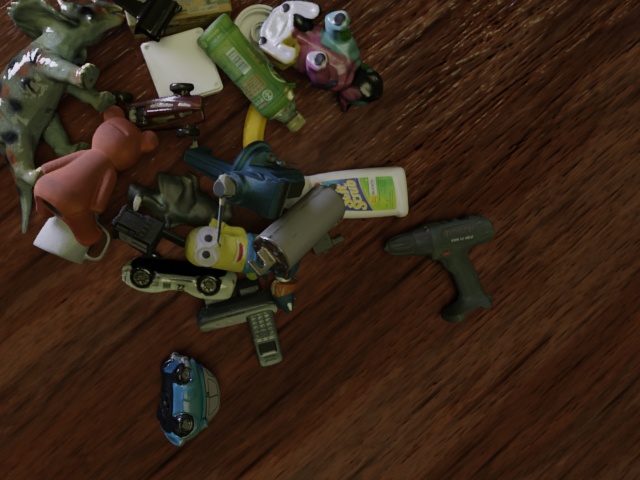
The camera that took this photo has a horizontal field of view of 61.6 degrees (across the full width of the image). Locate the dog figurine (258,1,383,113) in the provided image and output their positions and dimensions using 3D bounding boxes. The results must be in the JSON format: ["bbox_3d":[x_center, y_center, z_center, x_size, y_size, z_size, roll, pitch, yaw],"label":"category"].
[{"bbox_3d":[0.012,-0.308,0.945,0.192,0.219,0.108,23,89,22],"label":"dog figurine"}]

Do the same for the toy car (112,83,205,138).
[{"bbox_3d":[-0.277,-0.206,0.889,0.202,0.053,0.089,1,98,29],"label":"toy car"}]

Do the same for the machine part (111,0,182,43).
[{"bbox_3d":[-0.291,-0.372,0.824,0.139,0.039,0.084,35,92,-17],"label":"machine part"}]

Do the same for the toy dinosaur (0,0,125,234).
[{"bbox_3d":[-0.459,-0.222,0.867,0.192,0.131,0.404,37,98,9],"label":"toy dinosaur"}]

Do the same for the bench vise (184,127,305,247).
[{"bbox_3d":[-0.144,-0.108,0.903,0.241,0.223,0.128,27,121,23],"label":"bench vise"}]

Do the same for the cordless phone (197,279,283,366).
[{"bbox_3d":[-0.146,0.174,1.016,0.147,0.089,0.184,-15,121,-8],"label":"cordless phone"}]

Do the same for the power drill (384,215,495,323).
[{"bbox_3d":[0.258,0.059,1.095,0.232,0.086,0.207,-21,94,-13],"label":"power drill"}]

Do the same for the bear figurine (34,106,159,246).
[{"bbox_3d":[-0.355,-0.109,0.860,0.120,0.132,0.196,33,61,2],"label":"bear figurine"}]

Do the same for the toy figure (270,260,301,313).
[{"bbox_3d":[-0.066,0.063,1.022,0.058,0.064,0.154,10,101,21],"label":"toy figure"}]

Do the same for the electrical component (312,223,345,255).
[{"bbox_3d":[-0.002,-0.003,1.048,0.094,0.021,0.063,-24,103,-10],"label":"electrical component"}]

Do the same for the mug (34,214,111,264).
[{"bbox_3d":[-0.413,-0.018,0.919,0.109,0.081,0.107,23,83,-7],"label":"mug"}]

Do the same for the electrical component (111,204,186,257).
[{"bbox_3d":[-0.295,-0.006,0.928,0.119,0.075,0.048,30,63,-9],"label":"electrical component"}]

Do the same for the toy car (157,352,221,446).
[{"bbox_3d":[-0.239,0.290,0.999,0.103,0.109,0.161,4,85,-37],"label":"toy car"}]

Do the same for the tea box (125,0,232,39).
[{"bbox_3d":[-0.239,-0.393,0.901,0.170,0.098,0.068,-15,101,-12],"label":"tea box"}]

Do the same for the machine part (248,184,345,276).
[{"bbox_3d":[-0.032,-0.021,0.916,0.079,0.079,0.243,55,52,-14],"label":"machine part"}]

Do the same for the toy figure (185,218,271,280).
[{"bbox_3d":[-0.143,0.023,0.936,0.180,0.089,0.082,8,62,-23],"label":"toy figure"}]

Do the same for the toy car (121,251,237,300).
[{"bbox_3d":[-0.251,0.065,0.960,0.202,0.073,0.056,7,115,-4],"label":"toy car"}]

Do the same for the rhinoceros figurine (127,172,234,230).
[{"bbox_3d":[-0.245,-0.064,0.962,0.190,0.073,0.112,22,103,-17],"label":"rhinoceros figurine"}]
